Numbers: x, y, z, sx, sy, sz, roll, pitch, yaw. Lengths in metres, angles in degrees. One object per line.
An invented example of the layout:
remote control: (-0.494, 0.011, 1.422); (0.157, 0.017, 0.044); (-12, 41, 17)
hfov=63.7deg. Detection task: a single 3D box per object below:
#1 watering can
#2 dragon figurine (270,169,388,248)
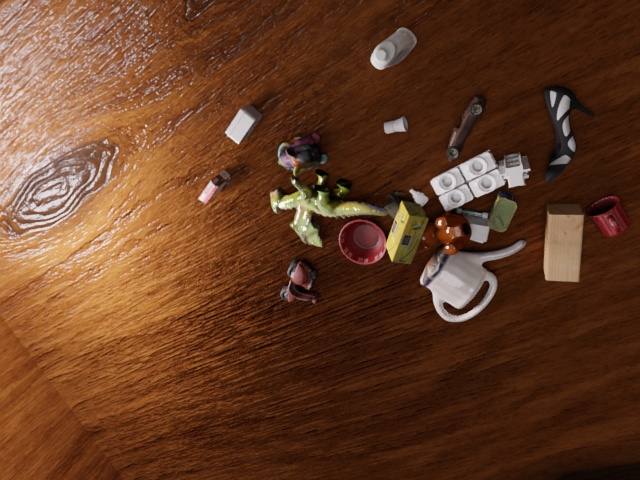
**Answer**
watering can: (0.460, 0.094, 1.609); (0.225, 0.344, 0.105); (33, 15, 4)
dragon figurine: (0.005, -0.085, 1.681); (0.413, 0.237, 0.124); (28, 35, 18)
